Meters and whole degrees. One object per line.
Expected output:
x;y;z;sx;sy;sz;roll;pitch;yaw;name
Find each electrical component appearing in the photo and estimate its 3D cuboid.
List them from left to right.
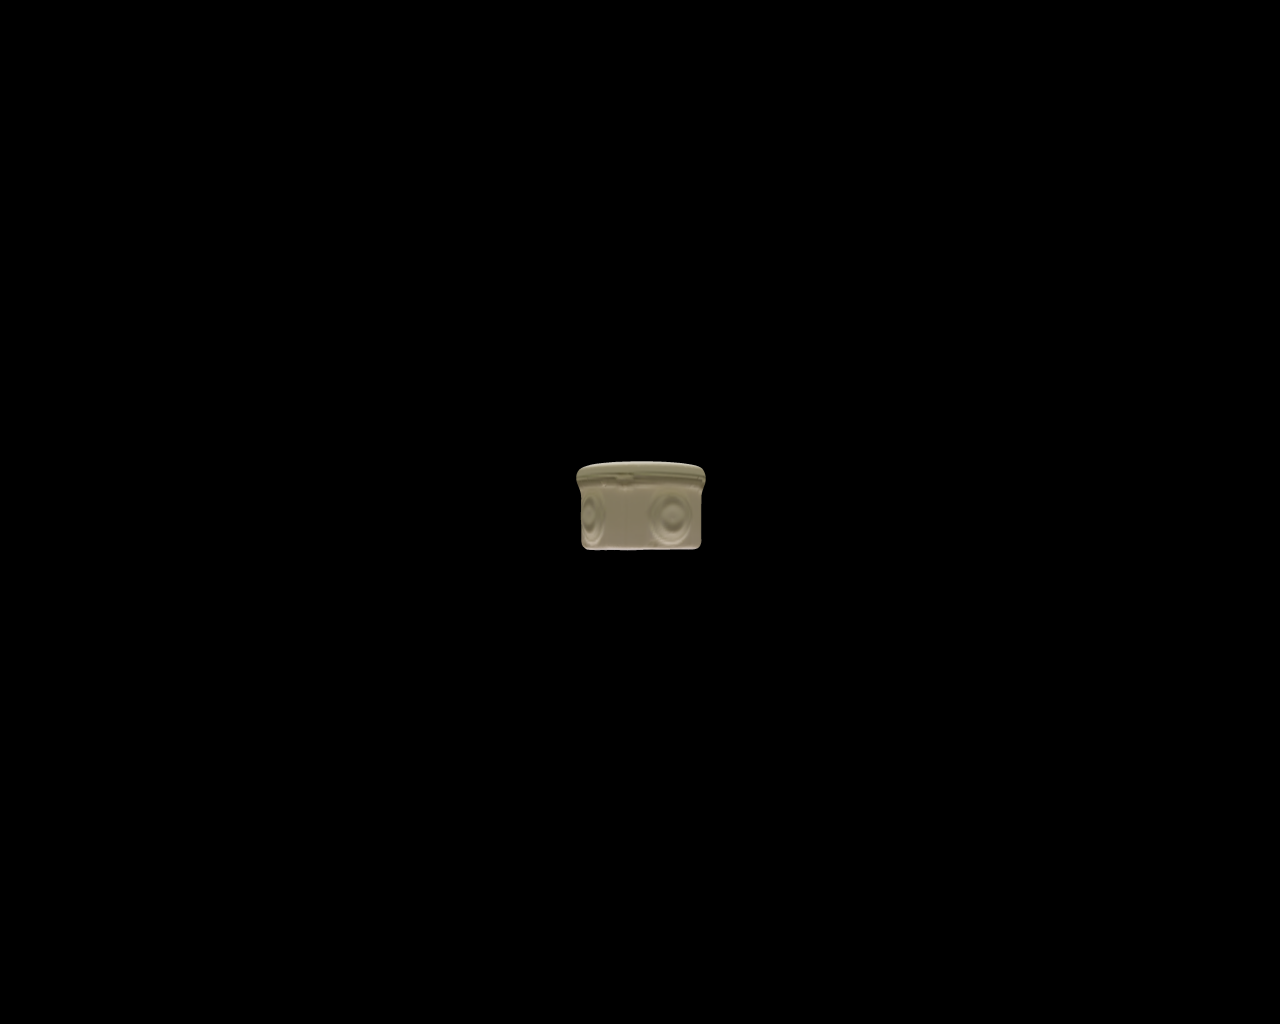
0.001;-0.003;0.650;0.080;0.051;0.080;0;-3;0;electrical component
